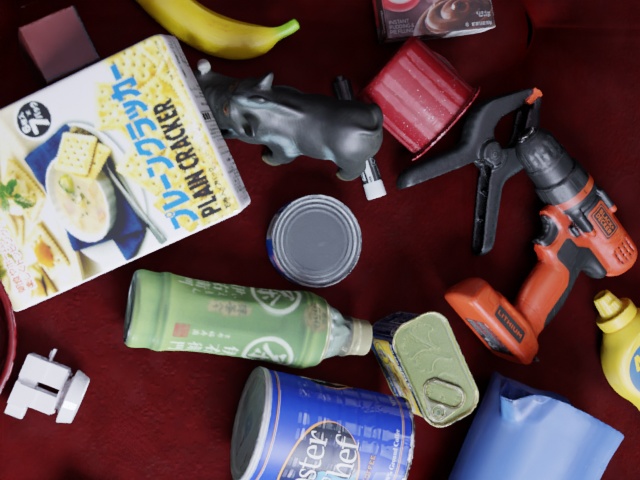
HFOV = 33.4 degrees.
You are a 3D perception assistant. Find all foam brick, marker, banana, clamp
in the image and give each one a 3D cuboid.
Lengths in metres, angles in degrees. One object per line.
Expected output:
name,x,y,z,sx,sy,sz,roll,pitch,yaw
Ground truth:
foam brick,-0.224,-0.161,0.916,0.053,0.078,0.051,-28,95,-16
marker,0.036,-0.098,1.016,0.020,0.020,0.121,-19,94,-15
banana,-0.119,-0.216,0.963,0.197,0.037,0.069,29,95,-10
clamp,0.151,-0.083,1.035,0.120,0.039,0.171,31,81,-25

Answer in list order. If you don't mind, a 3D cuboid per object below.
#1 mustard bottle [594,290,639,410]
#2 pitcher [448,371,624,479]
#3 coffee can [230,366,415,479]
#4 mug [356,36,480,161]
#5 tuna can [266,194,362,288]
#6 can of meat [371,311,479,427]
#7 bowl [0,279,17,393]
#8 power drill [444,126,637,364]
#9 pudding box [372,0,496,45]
mustard bottle,0.338,0.127,1.073,0.096,0.058,0.191,-42,99,-14
pitcher,0.179,0.259,1.000,0.149,0.145,0.243,27,86,-1
coffee can,0.001,0.178,0.957,0.140,0.103,0.103,14,85,-15
mug,0.093,-0.142,1.003,0.081,0.093,0.117,42,49,-6
tuna can,-0.007,0.001,0.994,0.086,0.034,0.086,0,89,-15
can of meat,0.093,0.117,0.993,0.057,0.084,0.102,-26,96,-15
bowl,-0.314,0.081,0.881,0.162,0.055,0.162,-1,85,11
power drill,0.206,0.010,1.023,0.187,0.057,0.184,-47,111,-14
pudding box,0.105,-0.239,1.026,0.113,0.039,0.090,-9,90,-16
